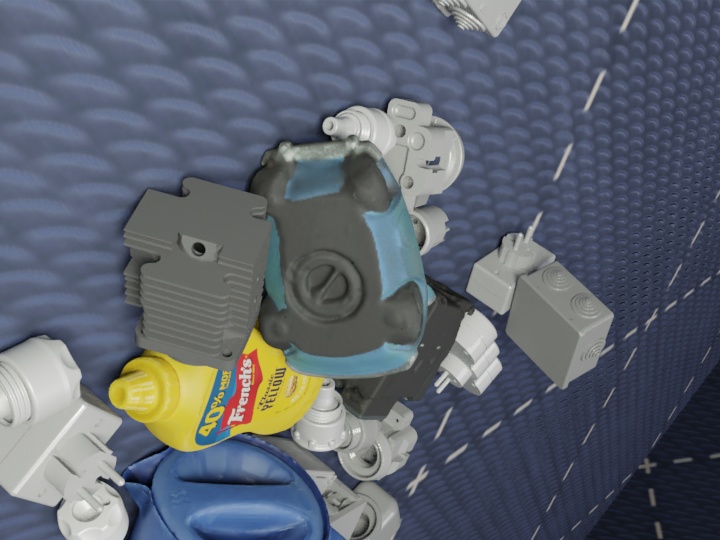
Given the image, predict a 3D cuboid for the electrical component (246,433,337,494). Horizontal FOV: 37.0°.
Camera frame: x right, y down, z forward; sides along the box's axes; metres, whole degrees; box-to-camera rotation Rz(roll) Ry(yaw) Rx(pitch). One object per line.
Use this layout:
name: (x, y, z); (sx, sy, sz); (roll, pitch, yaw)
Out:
electrical component: (-0.070, 0.176, 0.896); (0.061, 0.061, 0.096); (-56, 155, 3)

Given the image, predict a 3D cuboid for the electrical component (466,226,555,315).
electrical component: (0.156, -0.011, 1.074); (0.083, 0.047, 0.075); (-31, 146, -40)

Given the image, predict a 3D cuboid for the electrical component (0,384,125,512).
electrical component: (-0.168, 0.108, 0.622); (0.065, 0.077, 0.047); (-52, 155, -7)

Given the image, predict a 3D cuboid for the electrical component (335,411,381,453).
electrical component: (-0.013, 0.146, 0.981); (0.062, 0.043, 0.043); (-7, 128, -56)

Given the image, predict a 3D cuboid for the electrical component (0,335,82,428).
electrical component: (-0.185, 0.064, 0.578); (0.062, 0.043, 0.043); (-29, 145, -40)

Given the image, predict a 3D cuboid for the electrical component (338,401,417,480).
electrical component: (0.015, 0.170, 1.042); (0.057, 0.058, 0.078); (-18, 137, -56)

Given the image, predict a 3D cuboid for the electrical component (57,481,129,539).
electrical component: (-0.177, 0.172, 0.725); (0.043, 0.043, 0.062); (-42, 154, -26)

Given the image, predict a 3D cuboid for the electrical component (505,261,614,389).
electrical component: (0.193, 0.052, 1.044); (0.048, 0.099, 0.099); (-25, 144, -25)

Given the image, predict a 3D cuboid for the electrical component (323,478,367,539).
electrical component: (-0.074, 0.250, 0.980); (0.150, 0.062, 0.089); (-17, 136, -52)

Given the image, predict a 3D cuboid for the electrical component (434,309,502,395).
electrical component: (0.101, 0.095, 1.105); (0.073, 0.052, 0.138); (-48, 154, -14)

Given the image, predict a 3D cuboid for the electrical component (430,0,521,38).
electrical component: (0.082, -0.209, 0.697); (0.099, 0.048, 0.100); (-57, 155, 5)

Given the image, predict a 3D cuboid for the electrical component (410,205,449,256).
electrical component: (0.048, -0.032, 0.869); (0.046, 0.040, 0.040); (-22, 140, -59)

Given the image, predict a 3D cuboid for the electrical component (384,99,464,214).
electrical component: (0.039, -0.081, 0.768); (0.057, 0.058, 0.078); (-12, 116, -58)

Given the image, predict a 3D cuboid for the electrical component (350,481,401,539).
electrical component: (-0.004, 0.275, 1.143); (0.095, 0.054, 0.059); (-45, 153, -21)

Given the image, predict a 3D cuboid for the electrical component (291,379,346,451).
electrical component: (-0.033, 0.119, 0.912); (0.048, 0.048, 0.062); (-29, 138, -43)

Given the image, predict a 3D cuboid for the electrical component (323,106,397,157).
electrical component: (-0.003, -0.092, 0.712); (0.061, 0.035, 0.035); (0, 121, -58)
